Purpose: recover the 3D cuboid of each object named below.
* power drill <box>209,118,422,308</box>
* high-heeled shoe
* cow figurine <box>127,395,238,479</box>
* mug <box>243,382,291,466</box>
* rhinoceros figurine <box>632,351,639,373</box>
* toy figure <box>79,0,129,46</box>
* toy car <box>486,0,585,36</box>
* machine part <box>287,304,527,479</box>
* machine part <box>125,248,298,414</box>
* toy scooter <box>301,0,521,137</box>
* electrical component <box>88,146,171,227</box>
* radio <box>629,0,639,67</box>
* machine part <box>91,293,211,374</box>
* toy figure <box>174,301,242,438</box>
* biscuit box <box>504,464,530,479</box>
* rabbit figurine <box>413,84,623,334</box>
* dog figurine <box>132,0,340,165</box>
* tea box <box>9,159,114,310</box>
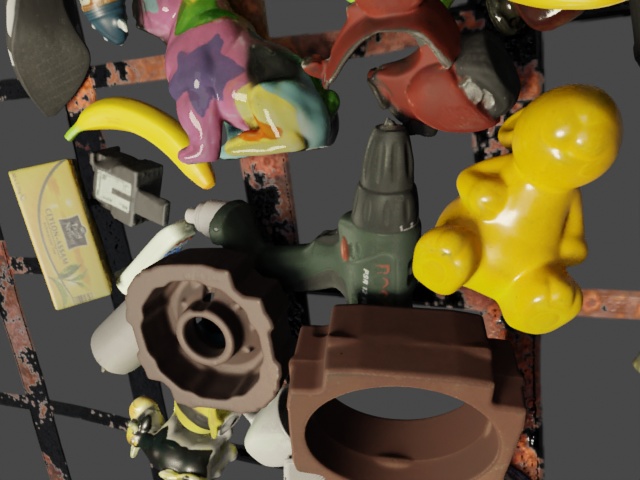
[{"bbox_3d":[-0.001,-0.002,0.529,0.207,0.086,0.231,0,117,21],"label":"power drill"},{"bbox_3d":[-0.319,-0.275,0.604,0.145,0.086,0.248,55,134,27],"label":"high-heeled shoe"},{"bbox_3d":[-0.202,0.269,0.713,0.168,0.098,0.068,12,119,22],"label":"cow figurine"},{"bbox_3d":[-0.051,0.217,0.629,0.109,0.081,0.107,36,128,-9],"label":"mug"},{"bbox_3d":[0.347,0.132,0.420,0.190,0.073,0.112,41,109,10],"label":"rhinoceros figurine"},{"bbox_3d":[-0.225,-0.284,0.556,0.058,0.064,0.154,4,108,-5],"label":"toy figure"},{"bbox_3d":[0.140,-0.251,0.394,0.089,0.053,0.202,-24,95,51],"label":"toy car"},{"bbox_3d":[0.075,0.155,0.503,0.202,0.087,0.200,2,129,5],"label":"machine part"},{"bbox_3d":[-0.108,0.089,0.539,0.180,0.056,0.179,7,114,17],"label":"machine part"},{"bbox_3d":[0.064,-0.143,0.434,0.135,0.075,0.183,-26,124,39],"label":"toy scooter"},{"bbox_3d":[-0.215,-0.058,0.634,0.119,0.048,0.074,20,115,18],"label":"electrical component"},{"bbox_3d":[0.261,-0.219,0.333,0.131,0.073,0.229,-8,103,27],"label":"radio"},{"bbox_3d":[-0.213,0.098,0.671,0.243,0.079,0.079,-39,88,32],"label":"machine part"},{"bbox_3d":[-0.127,0.154,0.648,0.089,0.082,0.180,25,121,28],"label":"toy figure"},{"bbox_3d":[0.142,0.317,0.584,0.063,0.059,0.202,40,120,8],"label":"biscuit box"},{"bbox_3d":[0.165,-0.038,0.396,0.122,0.162,0.173,28,139,16],"label":"rabbit figurine"},{"bbox_3d":[-0.083,-0.183,0.496,0.192,0.108,0.219,-3,104,27],"label":"dog figurine"},{"bbox_3d":[-0.313,-0.011,0.661,0.068,0.098,0.169,-16,101,-16],"label":"tea box"}]
